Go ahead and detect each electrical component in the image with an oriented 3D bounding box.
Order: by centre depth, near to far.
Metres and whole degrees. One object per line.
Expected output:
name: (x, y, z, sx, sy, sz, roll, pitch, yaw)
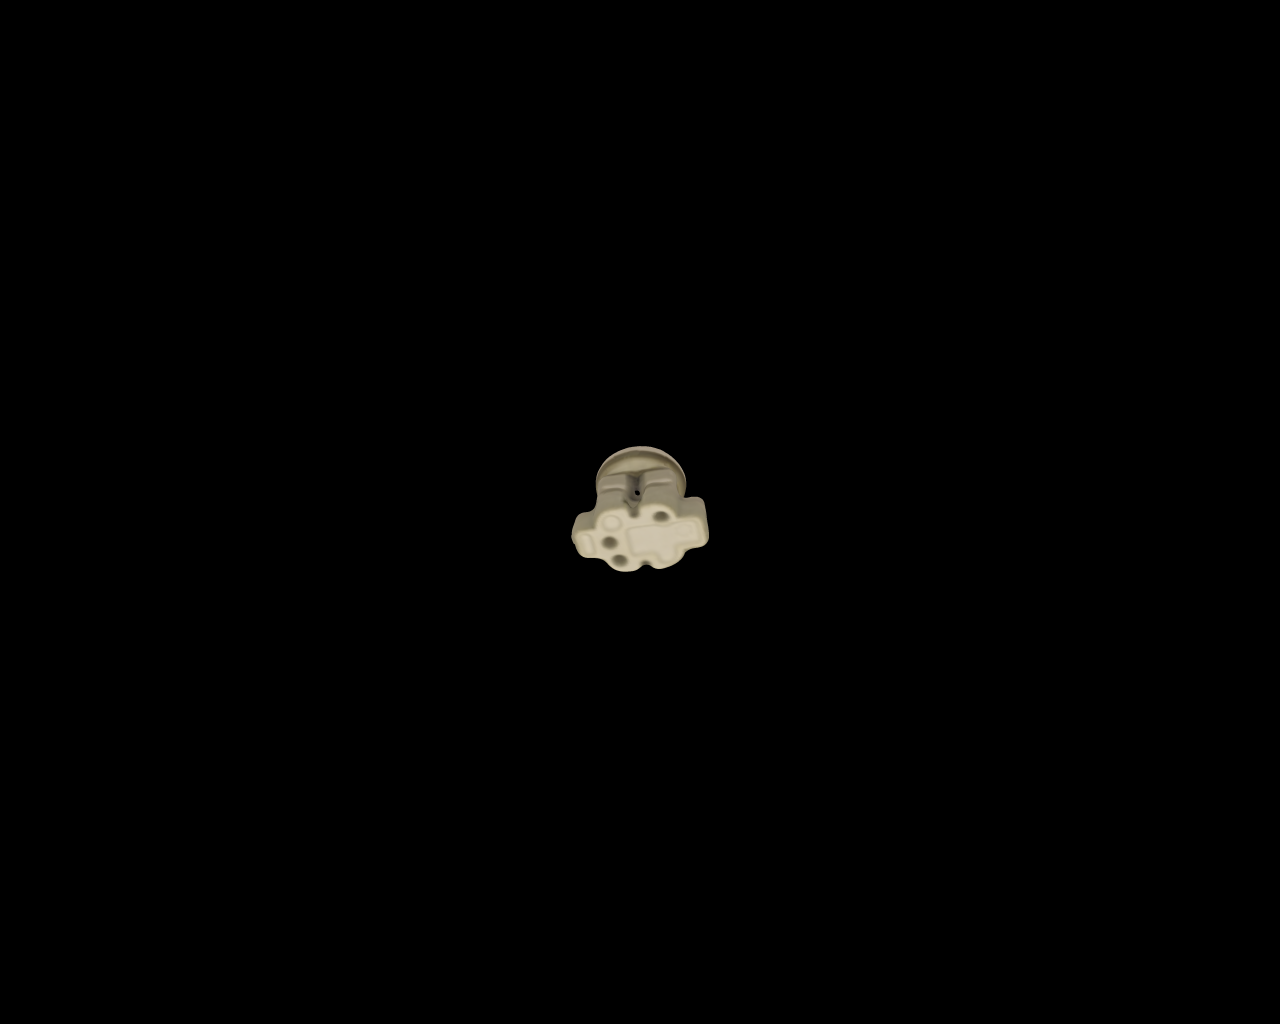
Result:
electrical component: (0.001, -0.003, 0.650, 0.078, 0.057, 0.057, -7, 40, 6)
